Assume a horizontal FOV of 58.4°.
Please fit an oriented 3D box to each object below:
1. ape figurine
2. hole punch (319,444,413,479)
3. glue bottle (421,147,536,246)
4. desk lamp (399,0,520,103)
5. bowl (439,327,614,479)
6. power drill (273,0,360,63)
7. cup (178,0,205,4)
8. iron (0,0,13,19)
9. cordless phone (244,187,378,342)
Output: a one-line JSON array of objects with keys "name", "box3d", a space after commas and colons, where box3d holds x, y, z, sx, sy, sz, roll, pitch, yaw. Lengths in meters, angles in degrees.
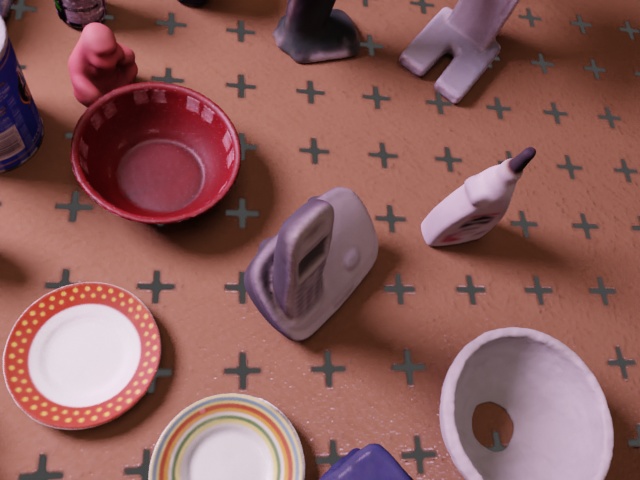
[{"name": "ape figurine", "box3d": [-0.226, -0.183, 0.592, 0.078, 0.092, 0.076, -36, 79, -24]}, {"name": "hole punch", "box3d": [0.038, 0.237, 0.469, 0.101, 0.091, 0.108, -35, 78, -24]}, {"name": "glue bottle", "box3d": [0.166, -0.044, 0.577, 0.078, 0.173, 0.037, -13, 70, -18]}, {"name": "desk lamp", "box3d": [0.217, -0.306, 0.683, 0.118, 0.213, 0.203, 36, 64, 5]}, {"name": "bowl", "box3d": [0.181, 0.171, 0.541, 0.167, 0.074, 0.167, 5, 66, -11]}, {"name": "power drill", "box3d": [0.024, -0.299, 0.637, 0.230, 0.208, 0.075, -14, 70, -18]}, {"name": "cup", "box3d": [-0.155, -0.340, 0.677, 0.092, 0.095, 0.117, 1, 66, -13]}, {"name": "iron", "box3d": [-0.389, -0.343, 0.597, 0.119, 0.141, 0.258, 6, 65, -10]}, {"name": "cordless phone", "box3d": [0.005, 0.002, 0.513, 0.094, 0.185, 0.148, 39, 64, 6]}]
